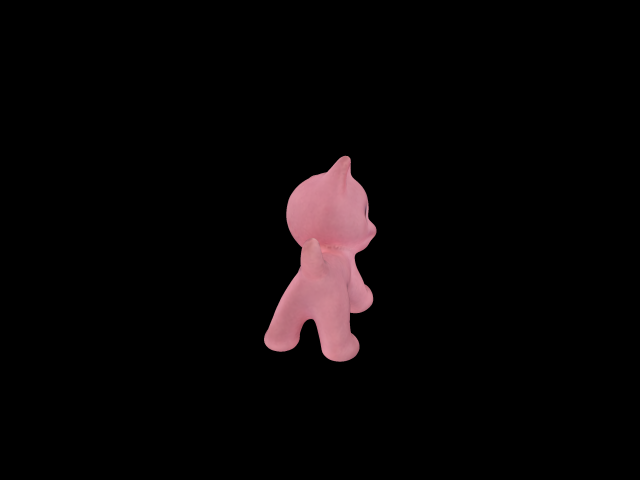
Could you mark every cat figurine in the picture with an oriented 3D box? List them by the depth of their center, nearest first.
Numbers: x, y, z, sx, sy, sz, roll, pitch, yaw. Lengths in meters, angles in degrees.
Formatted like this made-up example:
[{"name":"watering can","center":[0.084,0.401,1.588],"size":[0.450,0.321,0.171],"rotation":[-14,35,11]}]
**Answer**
[{"name":"cat figurine","center":[0.004,0.001,0.400],"size":[0.067,0.118,0.128],"rotation":[4,24,10]}]
